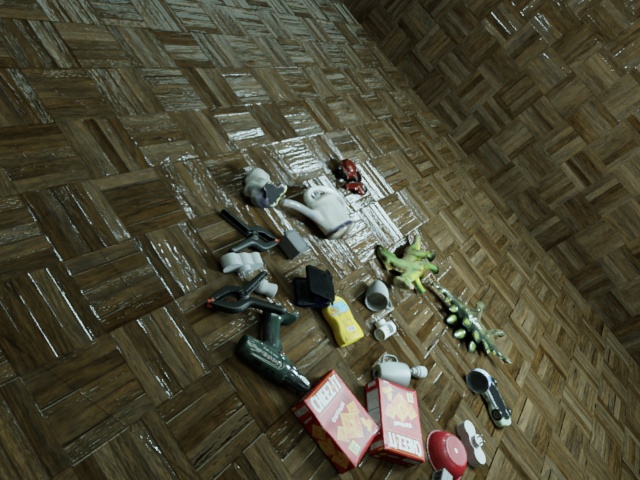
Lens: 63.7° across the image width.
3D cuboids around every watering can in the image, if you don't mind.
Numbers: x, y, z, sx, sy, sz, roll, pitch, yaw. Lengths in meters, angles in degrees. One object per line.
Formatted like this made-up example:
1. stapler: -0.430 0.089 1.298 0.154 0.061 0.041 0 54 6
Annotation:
1. watering can: 0.006 -0.095 1.881 0.226 0.102 0.351 55 35 9

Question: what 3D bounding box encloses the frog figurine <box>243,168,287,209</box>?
1. frog figurine: -0.210 -0.179 1.767 0.161 0.120 0.139 26 31 35

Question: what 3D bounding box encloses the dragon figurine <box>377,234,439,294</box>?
1. dragon figurine: 0.341 0.073 2.092 0.241 0.120 0.420 23 32 -19
